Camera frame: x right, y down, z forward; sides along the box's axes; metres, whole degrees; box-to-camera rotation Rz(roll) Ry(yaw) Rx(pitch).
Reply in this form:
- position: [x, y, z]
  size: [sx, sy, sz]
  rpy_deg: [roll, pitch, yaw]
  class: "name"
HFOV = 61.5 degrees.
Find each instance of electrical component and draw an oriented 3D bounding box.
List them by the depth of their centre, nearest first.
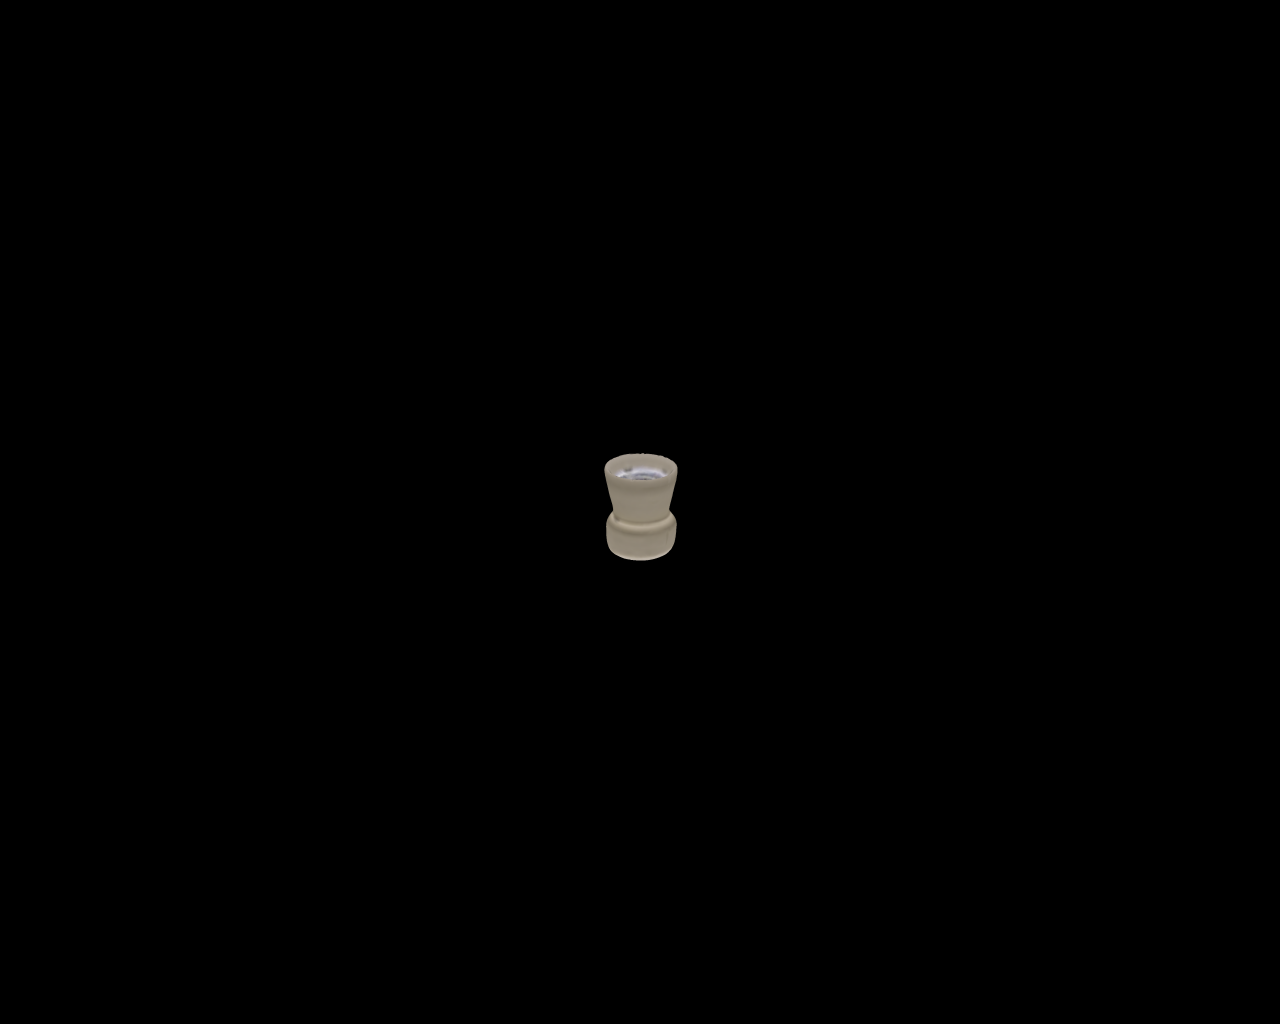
- position: [0.001, -0.003, 0.650]
  size: [0.045, 0.055, 0.045]
  rpy_deg: [0, 24, 0]
  class: "electrical component"
